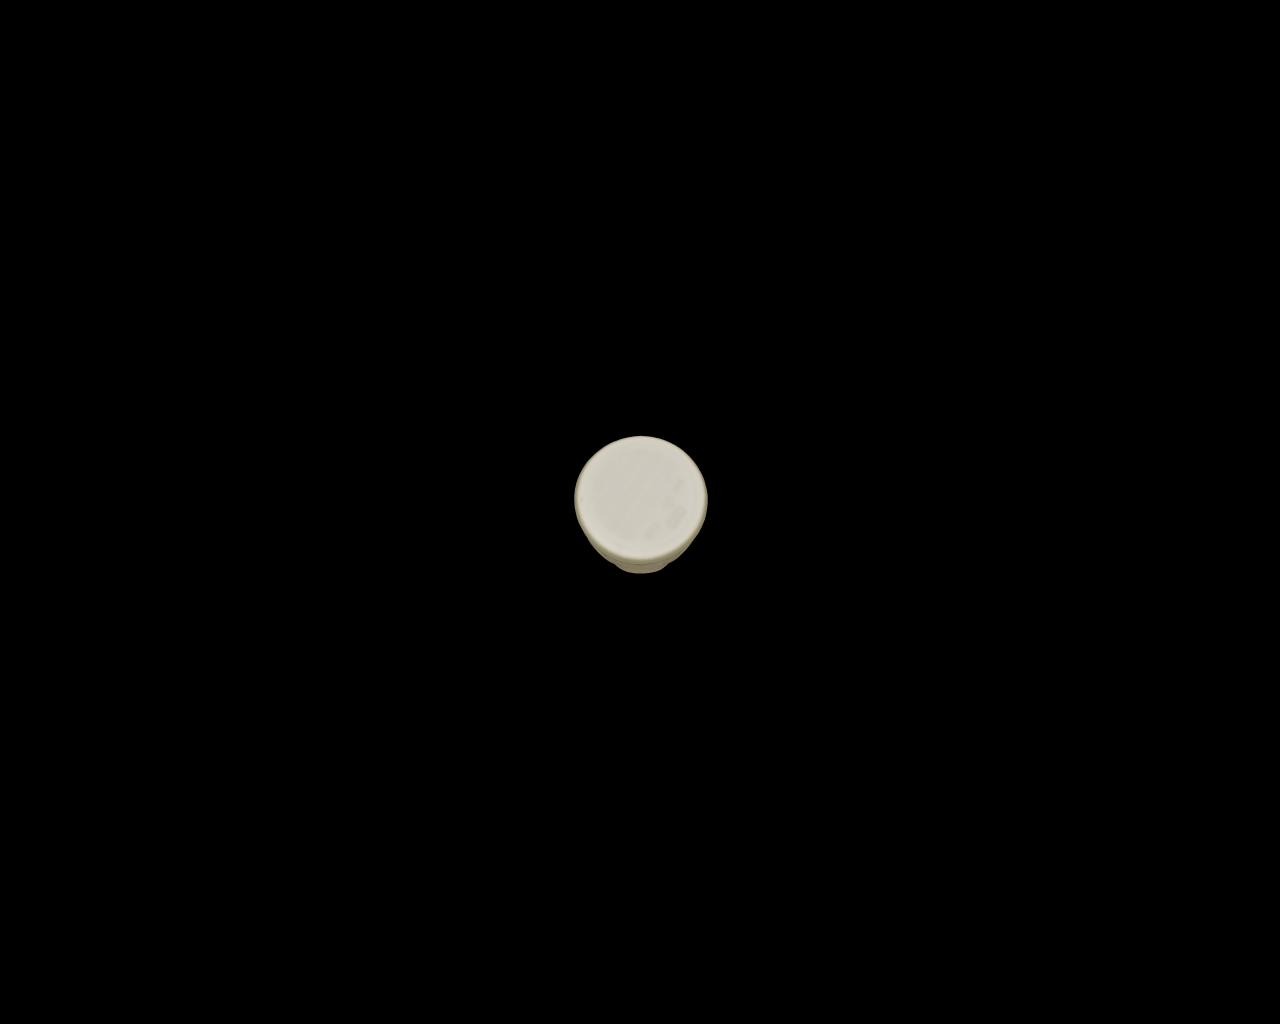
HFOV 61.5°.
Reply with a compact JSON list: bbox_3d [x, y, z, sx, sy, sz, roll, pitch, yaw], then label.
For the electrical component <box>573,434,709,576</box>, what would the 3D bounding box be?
[{"bbox_3d":[0.001,-0.003,0.650,0.080,0.080,0.051,0,-16,0],"label":"electrical component"}]
